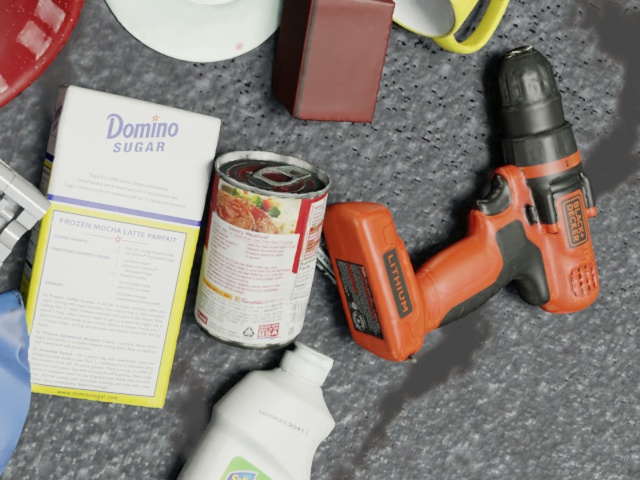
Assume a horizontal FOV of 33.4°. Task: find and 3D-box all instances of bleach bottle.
[{"bbox_3d":[-0.052,0.186,0.677,0.102,0.068,0.251,27,87,-23],"label":"bleach bottle"}]

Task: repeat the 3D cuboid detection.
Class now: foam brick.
[{"bbox_3d":[0.006,-0.116,0.639,0.051,0.053,0.078,0,119,-20],"label":"foam brick"}]

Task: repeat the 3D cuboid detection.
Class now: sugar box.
[{"bbox_3d":[-0.122,0.005,0.626,0.093,0.048,0.176,11,92,-23],"label":"sugar box"}]

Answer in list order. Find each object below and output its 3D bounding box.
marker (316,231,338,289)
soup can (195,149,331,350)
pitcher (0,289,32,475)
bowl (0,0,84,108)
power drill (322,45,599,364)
[{"bbox_3d":[-0.004,0.001,0.684,0.020,0.020,0.121,-45,111,-8],"label":"marker"},{"bbox_3d":[-0.036,0.006,0.634,0.068,0.068,0.102,1,115,-21],"label":"soup can"},{"bbox_3d":[-0.269,0.054,0.484,0.242,0.145,0.149,38,54,-42],"label":"pitcher"},{"bbox_3d":[-0.201,-0.122,0.538,0.162,0.162,0.055,-35,71,-12],"label":"bowl"},{"bbox_3d":[0.095,-0.016,0.688,0.187,0.057,0.184,-21,104,-24],"label":"power drill"}]
